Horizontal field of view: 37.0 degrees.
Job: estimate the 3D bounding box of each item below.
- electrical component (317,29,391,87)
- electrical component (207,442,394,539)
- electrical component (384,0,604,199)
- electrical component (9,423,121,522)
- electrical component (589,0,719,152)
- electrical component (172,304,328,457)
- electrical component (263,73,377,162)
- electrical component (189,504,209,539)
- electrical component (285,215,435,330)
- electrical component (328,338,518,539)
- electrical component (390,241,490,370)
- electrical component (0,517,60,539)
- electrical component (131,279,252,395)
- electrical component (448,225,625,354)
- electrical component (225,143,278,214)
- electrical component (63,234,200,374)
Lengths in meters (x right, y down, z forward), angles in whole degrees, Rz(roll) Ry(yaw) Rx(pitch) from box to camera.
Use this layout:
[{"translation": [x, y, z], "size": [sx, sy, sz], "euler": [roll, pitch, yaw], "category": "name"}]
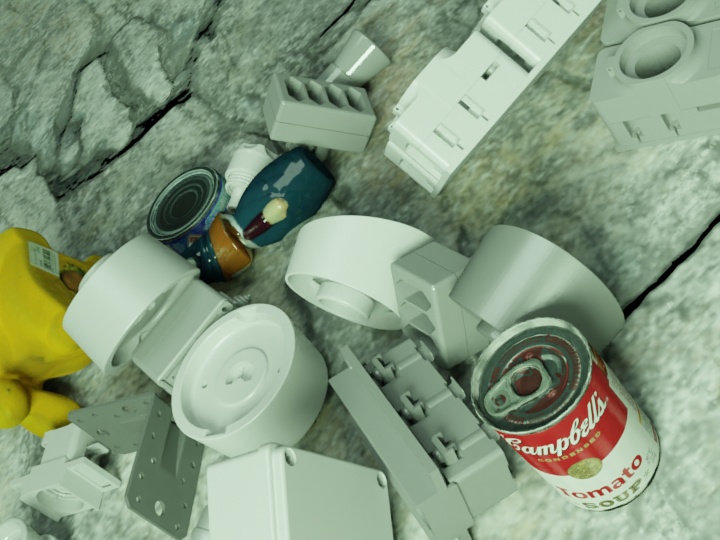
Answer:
[{"translation": [-0.010, -0.174, 0.949], "size": [0.065, 0.044, 0.044], "euler": [-48, 40, 4], "category": "electrical component"}, {"translation": [-0.031, 0.163, 0.610], "size": [0.056, 0.109, 0.108], "euler": [-21, 61, 29], "category": "electrical component"}, {"translation": [0.097, -0.148, 0.779], "size": [0.186, 0.060, 0.105], "euler": [-49, -2, -5], "category": "electrical component"}, {"translation": [-0.230, 0.158, 0.851], "size": [0.081, 0.042, 0.063], "euler": [-20, 42, 26], "category": "electrical component"}, {"translation": [0.250, -0.151, 0.697], "size": [0.186, 0.060, 0.105], "euler": [-8, 52, 36], "category": "electrical component"}, {"translation": [-0.073, 0.085, 0.765], "size": [0.108, 0.060, 0.108], "euler": [-23, 45, 24], "category": "electrical component"}, {"translation": [-0.040, -0.116, 0.907], "size": [0.047, 0.083, 0.075], "euler": [-108, 32, -47], "category": "electrical component"}, {"translation": [-0.089, 0.167, 0.730], "size": [0.035, 0.035, 0.061], "euler": [2, 55, 41], "category": "electrical component"}, {"translation": [0.000, 0.000, 0.751], "size": [0.099, 0.099, 0.064], "euler": [7, 67, 43], "category": "electrical component"}, {"translation": [0.039, 0.099, 0.652], "size": [0.063, 0.078, 0.121], "euler": [-31, 39, -8], "category": "electrical component"}, {"translation": [0.068, 0.015, 0.711], "size": [0.077, 0.065, 0.047], "euler": [-27, 33, -25], "category": "electrical component"}, {"translation": [-0.246, 0.216, 0.803], "size": [0.045, 0.055, 0.045], "euler": [-22, 45, 24], "category": "electrical component"}, {"translation": [-0.120, 0.053, 0.830], "size": [0.096, 0.061, 0.061], "euler": [-51, 40, -8], "category": "electrical component"}, {"translation": [0.104, 0.022, 0.643], "size": [0.064, 0.099, 0.099], "euler": [-53, 40, 0], "category": "electrical component"}, {"translation": [-0.098, -0.076, 0.937], "size": [0.043, 0.043, 0.062], "euler": [-4, 55, 38], "category": "electrical component"}, {"translation": [-0.183, 0.021, 0.836], "size": [0.060, 0.108, 0.108], "euler": [40, 84, 5], "category": "electrical component"}]
